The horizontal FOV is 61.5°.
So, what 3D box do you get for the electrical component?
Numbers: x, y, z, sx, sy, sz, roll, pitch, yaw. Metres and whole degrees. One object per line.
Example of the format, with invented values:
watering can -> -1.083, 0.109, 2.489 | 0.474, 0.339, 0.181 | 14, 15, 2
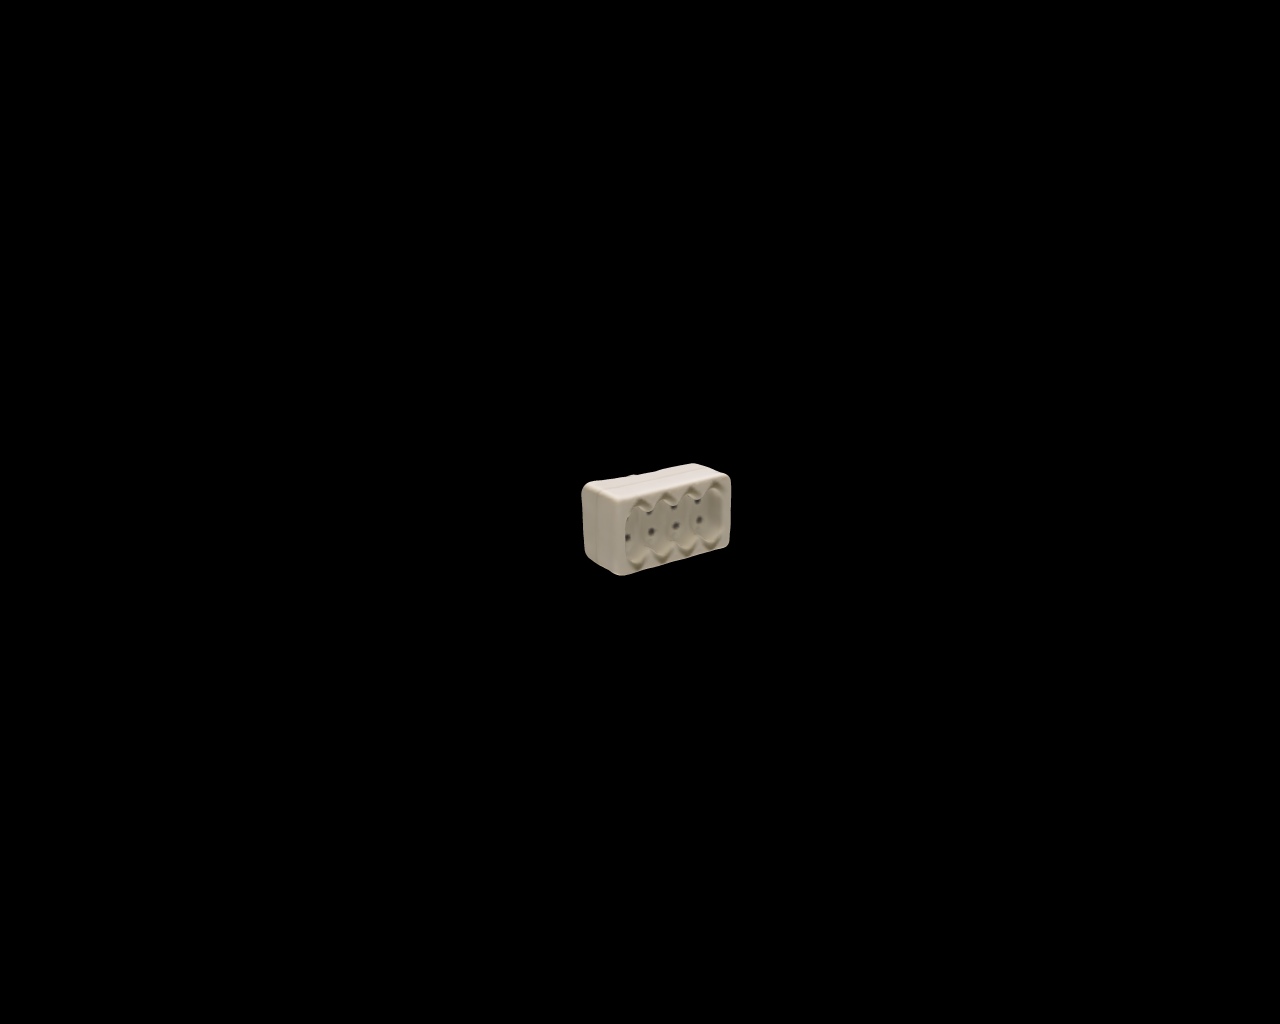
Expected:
electrical component -> 0.001, -0.003, 0.650 | 0.083, 0.047, 0.076 | -12, 23, -31
